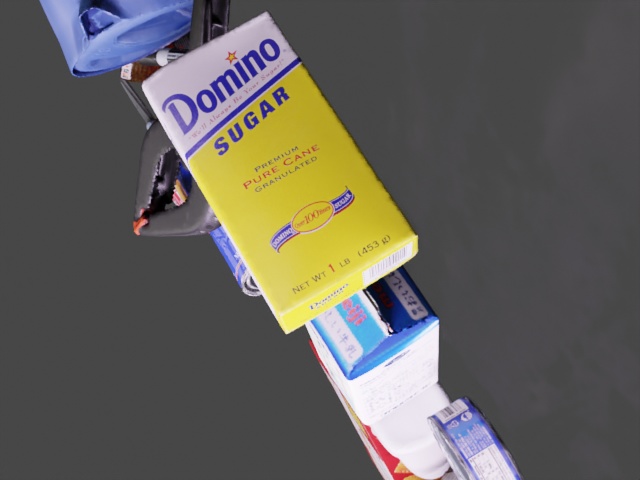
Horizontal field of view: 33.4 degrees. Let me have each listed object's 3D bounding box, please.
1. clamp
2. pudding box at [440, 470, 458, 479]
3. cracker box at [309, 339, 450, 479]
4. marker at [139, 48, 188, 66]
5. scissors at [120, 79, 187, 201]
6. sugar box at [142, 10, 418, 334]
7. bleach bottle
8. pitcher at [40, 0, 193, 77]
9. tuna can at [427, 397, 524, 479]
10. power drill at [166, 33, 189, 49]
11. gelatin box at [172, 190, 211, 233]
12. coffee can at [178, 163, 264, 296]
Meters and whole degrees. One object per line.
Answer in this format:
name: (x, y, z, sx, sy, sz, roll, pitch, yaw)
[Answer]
clamp: (-0.083, -0.076, 0.757, 0.210, 0.036, 0.164, -38, 72, 44)
pudding box: (0.125, 0.261, 0.928, 0.090, 0.039, 0.113, 61, -149, -5)
cracker box: (0.081, 0.213, 1.235, 0.213, 0.072, 0.164, 64, 173, -35)
marker: (-0.115, -0.158, 0.932, 0.121, 0.020, 0.020, 11, 144, 35)
scissors: (-0.159, -0.116, 1.060, 0.202, 0.016, 0.096, 60, 156, 24)
sugar box: (-0.026, -0.044, 0.633, 0.176, 0.093, 0.048, 57, 173, 18)
bleach bottle: (0.089, 0.177, 0.986, 0.103, 0.068, 0.250, 57, 177, 28)
pitcher: (-0.191, -0.267, 0.877, 0.243, 0.144, 0.149, 63, 155, -1)
tuna can: (0.113, 0.156, 0.766, 0.086, 0.033, 0.086, 59, 175, 7)
power drill: (-0.104, -0.113, 1.039, 0.184, 0.057, 0.188, 62, 167, 21)
gelatin box: (-0.129, -0.048, 1.120, 0.089, 0.030, 0.073, 55, -166, 11)
coffee can: (-0.050, -0.042, 0.831, 0.140, 0.102, 0.103, 58, 175, 19)
